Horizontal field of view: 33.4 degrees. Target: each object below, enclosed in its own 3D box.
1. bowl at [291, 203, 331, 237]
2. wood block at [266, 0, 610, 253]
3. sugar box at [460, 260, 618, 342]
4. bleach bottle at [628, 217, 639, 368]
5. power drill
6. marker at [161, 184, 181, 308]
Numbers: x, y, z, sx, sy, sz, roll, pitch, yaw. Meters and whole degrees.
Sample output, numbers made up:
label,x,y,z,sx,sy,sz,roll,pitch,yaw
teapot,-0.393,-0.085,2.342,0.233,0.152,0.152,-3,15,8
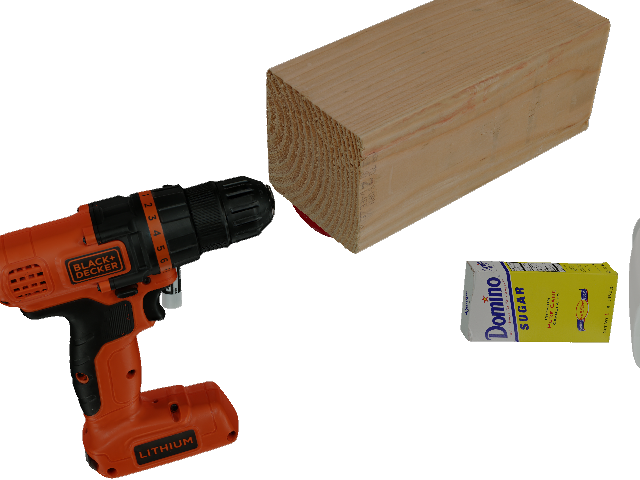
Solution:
label,x,y,z,sx,sy,sz,roll,pitch,yaw
bowl,0.033,-0.043,1.159,0.162,0.055,0.162,4,26,-2
wood block,0.074,-0.087,0.678,0.205,0.090,0.091,-28,49,-28
sugar box,0.261,0.074,1.282,0.176,0.093,0.048,-1,18,-7
bleach bottle,0.275,0.022,0.766,0.103,0.068,0.250,6,20,15
power drill,-0.107,0.055,0.701,0.184,0.187,0.057,-14,28,-8
marker,-0.142,0.006,1.003,0.020,0.121,0.020,1,22,0
